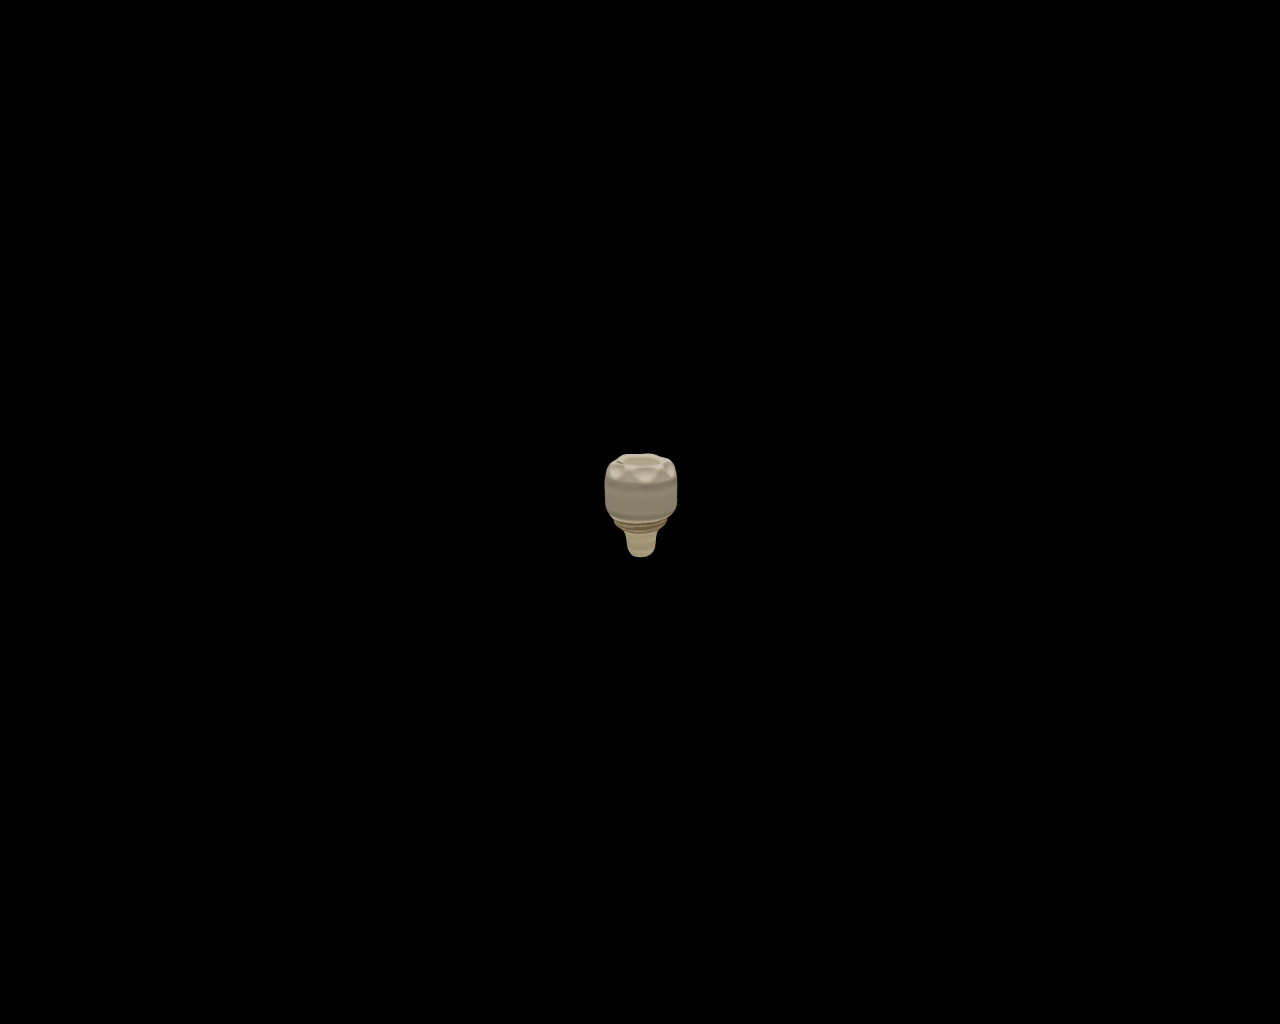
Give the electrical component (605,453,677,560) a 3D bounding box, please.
[{"bbox_3d":[0.001,-0.003,0.650,0.043,0.062,0.043,0,18,0],"label":"electrical component"}]
